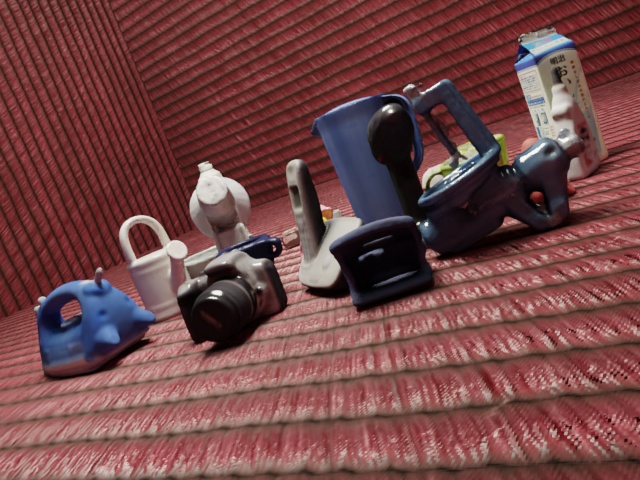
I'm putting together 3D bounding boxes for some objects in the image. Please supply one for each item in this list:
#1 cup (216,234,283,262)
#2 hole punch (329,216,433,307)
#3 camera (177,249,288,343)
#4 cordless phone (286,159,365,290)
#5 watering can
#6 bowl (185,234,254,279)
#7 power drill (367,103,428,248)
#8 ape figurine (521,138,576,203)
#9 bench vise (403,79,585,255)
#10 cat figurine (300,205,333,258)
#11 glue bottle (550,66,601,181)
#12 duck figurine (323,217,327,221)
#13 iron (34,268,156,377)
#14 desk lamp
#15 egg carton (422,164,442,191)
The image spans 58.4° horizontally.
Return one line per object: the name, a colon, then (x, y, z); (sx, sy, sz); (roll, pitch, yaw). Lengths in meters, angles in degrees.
cup: (-0.094, 0.046, 0.890); (0.117, 0.095, 0.092); (-16, 10, 33)
hole punch: (0.071, 0.017, 0.680); (0.108, 0.091, 0.101); (-20, 9, 10)
camera: (-0.135, 0.079, 0.767); (0.143, 0.101, 0.137); (-19, 9, 17)
cordless phone: (0.001, -0.025, 0.794); (0.094, 0.185, 0.147); (-25, 10, -24)
watering can: (-0.300, 0.044, 1.066); (0.172, 0.194, 0.101); (-18, 10, 23)
bowl: (-0.200, 0.051, 1.181); (0.167, 0.075, 0.167); (-21, 9, 4)
power drill: (0.127, -0.095, 0.841); (0.075, 0.208, 0.229); (-21, 9, 3)
ape figurine: (0.317, -0.103, 0.822); (0.076, 0.092, 0.078); (-16, 10, 32)
bench vise: (0.201, -0.109, 0.710); (0.207, 0.220, 0.121); (-21, 9, 2)
cat figurine: (-0.012, -0.022, 1.035); (0.067, 0.118, 0.127); (-24, 9, -18)
glue bottle: (0.383, -0.183, 0.882); (0.037, 0.173, 0.078); (-13, 12, 44)
duck figurine: (0.009, 0.003, 0.933); (0.078, 0.086, 0.104); (-26, 10, -28)
iron: (-0.397, 0.133, 0.925); (0.257, 0.141, 0.119); (-16, 10, 30)
desk lamp: (-0.169, -0.019, 1.070); (0.118, 0.213, 0.203); (-23, 9, -7)
egg carton: (0.278, -0.126, 1.131); (0.150, 0.069, 0.107); (-22, 9, -4)
